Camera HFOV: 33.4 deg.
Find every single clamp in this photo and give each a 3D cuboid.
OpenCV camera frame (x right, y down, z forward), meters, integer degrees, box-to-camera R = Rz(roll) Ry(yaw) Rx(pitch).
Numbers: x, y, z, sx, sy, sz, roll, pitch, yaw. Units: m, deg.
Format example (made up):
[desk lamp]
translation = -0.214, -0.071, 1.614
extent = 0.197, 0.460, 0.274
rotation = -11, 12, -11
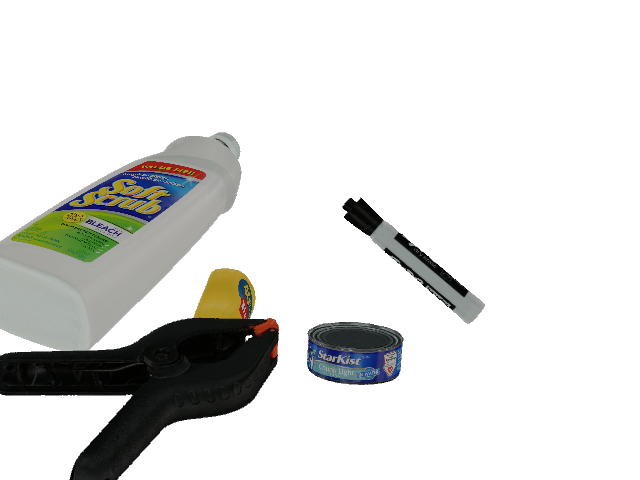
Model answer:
[clamp]
translation = -0.091, 0.086, 0.605
extent = 0.171, 0.039, 0.120
rotation = -13, 39, -26

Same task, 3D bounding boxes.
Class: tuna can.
[tuna can]
translation = 0.030, 0.100, 0.955
extent = 0.086, 0.034, 0.086
rotation = 3, 11, -1

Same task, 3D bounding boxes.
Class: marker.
[marker]
translation = 0.064, 0.013, 0.748
extent = 0.121, 0.020, 0.020
rotation = 41, 1, 1

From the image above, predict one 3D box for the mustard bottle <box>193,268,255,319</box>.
[mustard bottle]
translation = -0.108, 0.086, 1.177
extent = 0.058, 0.096, 0.191
rotation = 1, 27, 5

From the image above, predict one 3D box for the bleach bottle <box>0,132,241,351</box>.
[bleach bottle]
translation = -0.140, -0.018, 0.800
extent = 0.103, 0.068, 0.250
rotation = 17, 37, 19
